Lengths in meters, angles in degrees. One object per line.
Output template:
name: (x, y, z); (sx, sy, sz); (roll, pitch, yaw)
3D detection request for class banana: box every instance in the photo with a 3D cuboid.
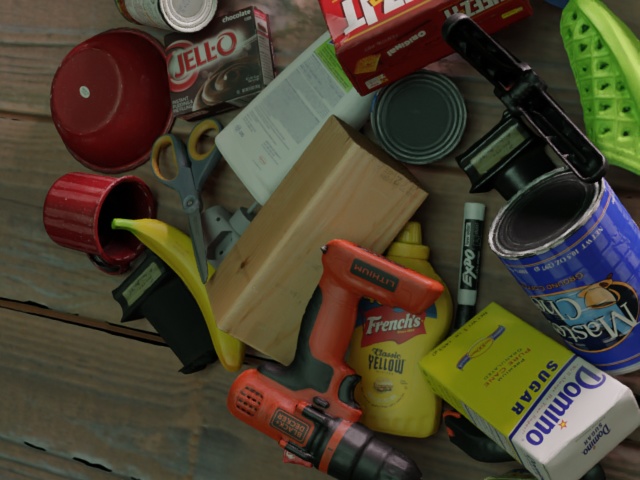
banana: (-0.126, 0.045, 1.068); (0.198, 0.069, 0.037); (48, 144, 13)

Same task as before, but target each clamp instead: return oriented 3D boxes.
clamp: (0.170, -0.115, 0.870); (0.036, 0.209, 0.164); (-43, 86, 15)
clamp: (0.178, 0.166, 0.891); (0.172, 0.120, 0.039); (-9, 102, 29)

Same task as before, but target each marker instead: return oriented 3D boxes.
marker: (0.135, 0.027, 0.969); (0.020, 0.020, 0.121); (4, 88, 25)

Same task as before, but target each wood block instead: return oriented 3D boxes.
wood block: (-0.007, 0.001, 0.980); (0.206, 0.090, 0.091); (-52, 25, 13)

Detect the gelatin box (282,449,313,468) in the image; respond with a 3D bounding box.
gelatin box: (-0.006, 0.166, 0.985); (0.030, 0.089, 0.073); (7, 89, 16)

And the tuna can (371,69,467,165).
tuna can: (0.089, -0.114, 0.974); (0.086, 0.034, 0.086); (0, 103, -1)

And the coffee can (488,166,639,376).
coffee can: (0.215, 0.025, 0.850); (0.103, 0.103, 0.140); (-33, 114, 19)

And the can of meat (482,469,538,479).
can of meat: (0.188, 0.223, 0.893); (0.102, 0.083, 0.057); (-3, 85, 25)

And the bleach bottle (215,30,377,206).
bleach bottle: (0.019, -0.144, 1.015); (0.251, 0.068, 0.103); (-42, 71, 14)

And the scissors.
scissors: (-0.113, -0.051, 1.057); (0.096, 0.016, 0.202); (-38, 49, 5)

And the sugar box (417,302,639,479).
sugar box: (0.166, 0.123, 0.869); (0.093, 0.048, 0.176); (-38, 31, -11)

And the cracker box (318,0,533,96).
cracker box: (0.073, -0.255, 0.946); (0.164, 0.072, 0.214); (-25, 53, 14)

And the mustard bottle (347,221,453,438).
mustard bottle: (0.071, 0.078, 0.974); (0.096, 0.058, 0.191); (7, 88, 21)

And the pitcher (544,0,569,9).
pitcher: (0.259, -0.316, 0.878); (0.243, 0.149, 0.145); (-22, 50, 18)

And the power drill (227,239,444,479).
power drill: (0.032, 0.107, 0.901); (0.184, 0.057, 0.188); (26, 93, 15)

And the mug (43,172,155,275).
mug: (-0.230, -0.016, 1.115); (0.082, 0.093, 0.117); (11, 127, 30)

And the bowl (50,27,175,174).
bowl: (-0.233, -0.154, 1.137); (0.162, 0.055, 0.162); (-2, 85, 25)

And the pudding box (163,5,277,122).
pudding box: (-0.101, -0.178, 1.086); (0.114, 0.039, 0.090); (-13, 80, 23)

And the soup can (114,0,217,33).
soup can: (-0.157, -0.247, 1.081); (0.102, 0.068, 0.068); (23, 96, 51)
